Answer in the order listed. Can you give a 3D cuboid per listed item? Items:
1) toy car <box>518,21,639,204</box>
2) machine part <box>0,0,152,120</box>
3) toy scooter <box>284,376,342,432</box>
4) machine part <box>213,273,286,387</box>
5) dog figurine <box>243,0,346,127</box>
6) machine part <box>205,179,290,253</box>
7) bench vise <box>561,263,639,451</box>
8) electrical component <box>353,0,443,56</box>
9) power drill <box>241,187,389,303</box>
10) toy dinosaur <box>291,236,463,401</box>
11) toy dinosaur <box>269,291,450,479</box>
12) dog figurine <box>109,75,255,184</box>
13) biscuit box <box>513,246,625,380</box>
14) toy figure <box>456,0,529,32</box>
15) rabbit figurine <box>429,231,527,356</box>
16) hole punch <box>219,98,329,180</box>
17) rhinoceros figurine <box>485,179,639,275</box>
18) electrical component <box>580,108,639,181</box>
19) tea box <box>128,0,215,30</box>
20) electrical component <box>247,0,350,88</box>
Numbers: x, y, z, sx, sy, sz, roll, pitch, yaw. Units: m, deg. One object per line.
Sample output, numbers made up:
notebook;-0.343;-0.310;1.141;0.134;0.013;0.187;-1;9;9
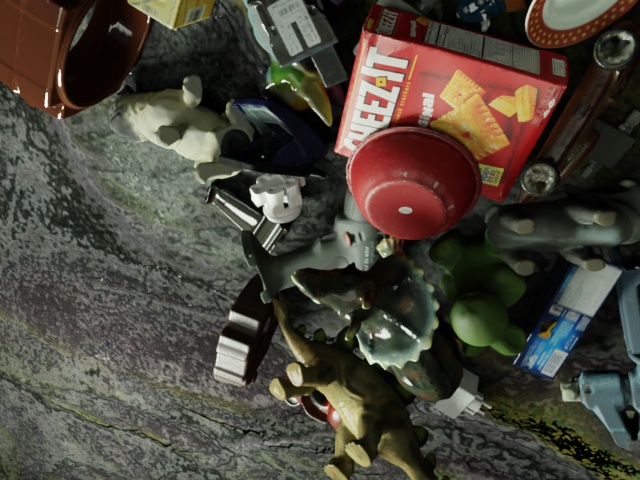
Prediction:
toy car;0.270;-0.123;0.558;0.053;0.089;0.202;29;110;15
machine part;-0.294;-0.264;0.668;0.087;0.201;0.201;33;126;-1
toy scooter;0.019;0.262;0.932;0.184;0.075;0.135;21;124;16
machine part;-0.108;0.144;0.857;0.056;0.179;0.179;19;125;7
dog figurine;-0.007;-0.248;0.620;0.192;0.108;0.219;-18;115;27
machine part;-0.116;-0.038;0.826;0.139;0.039;0.084;39;139;-3
bench vise;0.407;0.130;0.666;0.224;0.129;0.240;-9;95;37
electrical component;0.093;-0.243;0.612;0.078;0.045;0.102;29;127;1
power drill;-0.002;-0.002;0.748;0.207;0.086;0.231;-18;123;-5
toy dinosaur;0.125;0.139;0.707;0.131;0.192;0.404;-32;123;9
toy dinosaur;0.079;0.265;0.823;0.105;0.198;0.471;-34;92;44
dog figurine;-0.199;-0.155;0.777;0.191;0.121;0.172;15;156;49
biscuit box;0.320;0.091;0.707;0.059;0.063;0.202;20;125;10
toy figure;0.212;-0.266;0.541;0.154;0.057;0.064;-20;74;35
rabbit figurine;0.199;0.078;0.683;0.121;0.170;0.158;-6;116;26
hole punch;-0.057;-0.129;0.694;0.142;0.116;0.092;18;100;56
rhinoceros figurine;0.290;-0.018;0.617;0.190;0.112;0.073;-9;112;4
electrical component;0.316;-0.115;0.610;0.063;0.021;0.094;32;127;3
tea box;-0.153;-0.345;0.625;0.068;0.098;0.169;31;125;1
electrical component;-0.013;-0.210;0.554;0.075;0.048;0.119;-12;118;26
